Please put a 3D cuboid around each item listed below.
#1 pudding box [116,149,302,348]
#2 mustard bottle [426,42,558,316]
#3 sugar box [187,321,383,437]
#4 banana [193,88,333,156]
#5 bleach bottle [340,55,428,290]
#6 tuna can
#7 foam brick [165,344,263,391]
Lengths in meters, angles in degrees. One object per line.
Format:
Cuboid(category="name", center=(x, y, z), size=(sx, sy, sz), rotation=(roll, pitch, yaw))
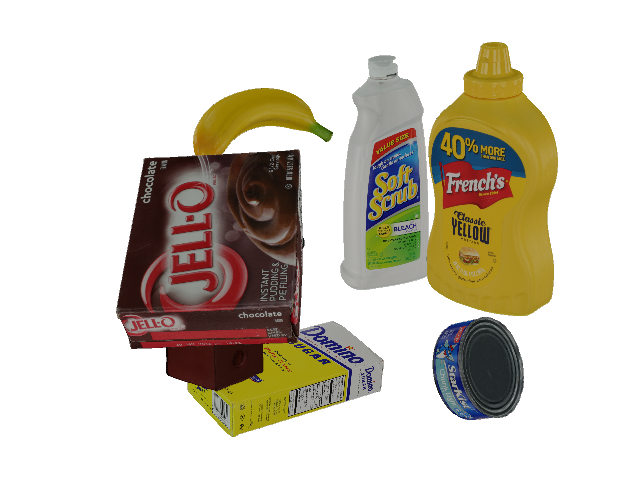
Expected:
Cuboid(category="pudding box", center=(-0.055, 0.003, 0.571), size=(0.090, 0.113, 0.039), rotation=(-2, -43, 4))
Cuboid(category="mustard bottle", center=(0.123, -0.046, 0.766), size=(0.096, 0.192, 0.058), rotation=(19, 30, 40))
Cuboid(category="sugar box", center=(-0.034, 0.134, 1.067), size=(0.175, 0.048, 0.093), rotation=(-15, 32, -30))
Cuboid(category="banana", center=(-0.064, -0.115, 1.022), size=(0.070, 0.037, 0.197), rotation=(42, 34, 23))
Cuboid(category="bleach bottle", center=(0.066, -0.075, 1.172), size=(0.102, 0.251, 0.068), rotation=(-10, 23, -12))
Cuboid(category="tuna can", center=(0.135, 0.110, 0.913), size=(0.085, 0.086, 0.034), rotation=(0, -12, -44))
Cuboid(category="foam brick", center=(-0.076, 0.059, 0.764), size=(0.051, 0.078, 0.052), rotation=(10, 17, 39))
